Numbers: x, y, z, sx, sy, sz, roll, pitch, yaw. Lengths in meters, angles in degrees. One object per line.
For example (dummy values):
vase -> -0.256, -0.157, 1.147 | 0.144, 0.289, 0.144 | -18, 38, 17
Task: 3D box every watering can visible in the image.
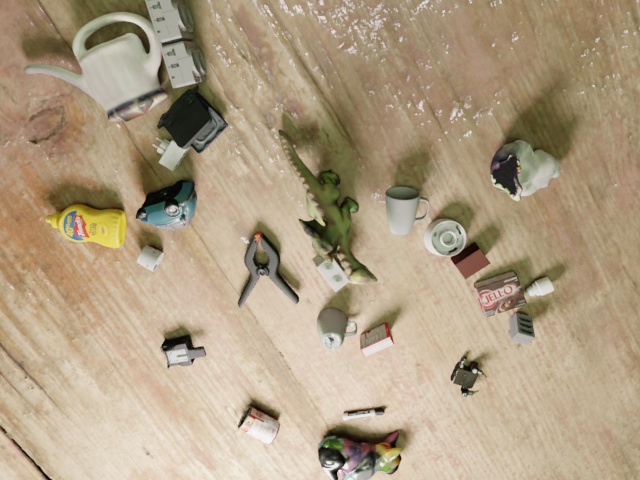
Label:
watering can -> -0.496, -0.374, 1.179 | 0.346, 0.106, 0.222 | -18, 107, 18

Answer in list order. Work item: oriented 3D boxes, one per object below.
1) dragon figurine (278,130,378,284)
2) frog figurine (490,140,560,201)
dragon figurine -> 0.004, -0.060, 1.192 | 0.121, 0.247, 0.406 | -34, 106, 17
frog figurine -> 0.490, -0.175, 1.231 | 0.161, 0.122, 0.136 | -25, 100, -28
